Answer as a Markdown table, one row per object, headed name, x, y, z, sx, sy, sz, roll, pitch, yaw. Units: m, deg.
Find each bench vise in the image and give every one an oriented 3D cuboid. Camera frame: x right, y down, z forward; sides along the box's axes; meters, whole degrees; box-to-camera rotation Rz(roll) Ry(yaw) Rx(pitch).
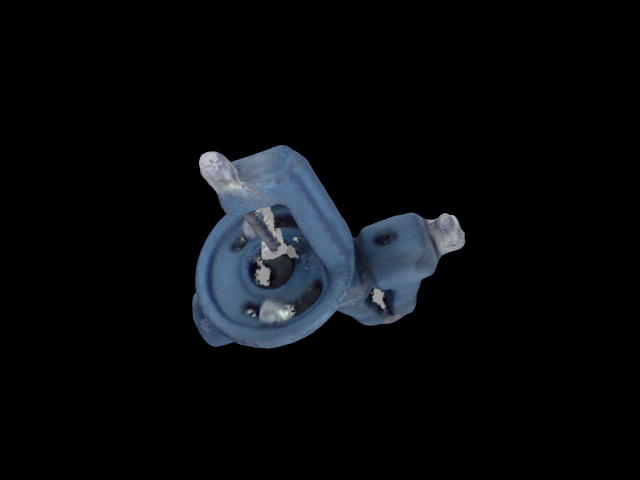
| name | x | y | z | sx | sy | sz | roll | pitch | yaw |
| --- | --- | --- | --- | --- | --- | --- | --- | --- | --- |
| bench vise | -0.002 | -0.008 | 0.405 | 0.208 | 0.220 | 0.121 | -27 | 63 | -15 |
